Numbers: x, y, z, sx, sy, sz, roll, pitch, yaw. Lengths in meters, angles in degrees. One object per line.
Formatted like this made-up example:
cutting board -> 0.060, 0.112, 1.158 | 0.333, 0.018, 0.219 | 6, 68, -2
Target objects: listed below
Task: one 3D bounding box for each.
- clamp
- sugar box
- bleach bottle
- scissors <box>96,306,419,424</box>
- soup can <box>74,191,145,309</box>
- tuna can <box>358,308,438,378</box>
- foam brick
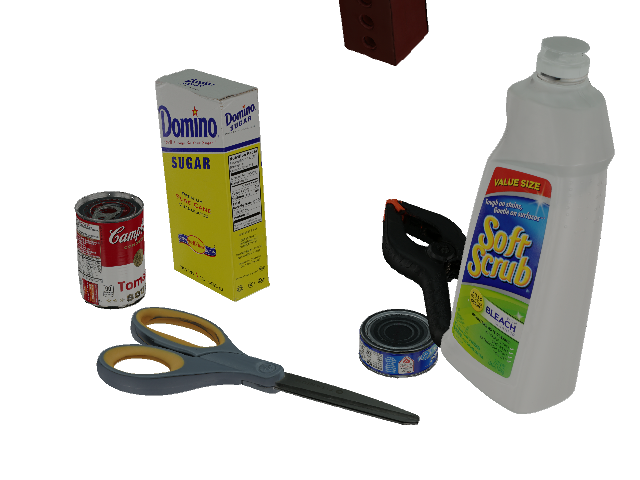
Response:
clamp -> 0.119, 0.022, 0.946 | 0.120, 0.039, 0.171 | -7, 46, -26
sugar box -> -0.090, -0.047, 0.886 | 0.048, 0.176, 0.093 | -25, 32, -36
bleach bottle -> 0.137, -0.012, 0.699 | 0.068, 0.251, 0.103 | -16, 35, -27
scissors -> -0.050, 0.086, 0.637 | 0.202, 0.016, 0.096 | 22, 31, 33
soup can -> -0.212, 0.010, 1.083 | 0.068, 0.102, 0.068 | 2, 27, -1
tuna can -> 0.084, 0.109, 1.145 | 0.086, 0.034, 0.086 | -1, 29, 0
foam brick -> 0.050, -0.188, 0.847 | 0.053, 0.051, 0.078 | 24, -31, 26
